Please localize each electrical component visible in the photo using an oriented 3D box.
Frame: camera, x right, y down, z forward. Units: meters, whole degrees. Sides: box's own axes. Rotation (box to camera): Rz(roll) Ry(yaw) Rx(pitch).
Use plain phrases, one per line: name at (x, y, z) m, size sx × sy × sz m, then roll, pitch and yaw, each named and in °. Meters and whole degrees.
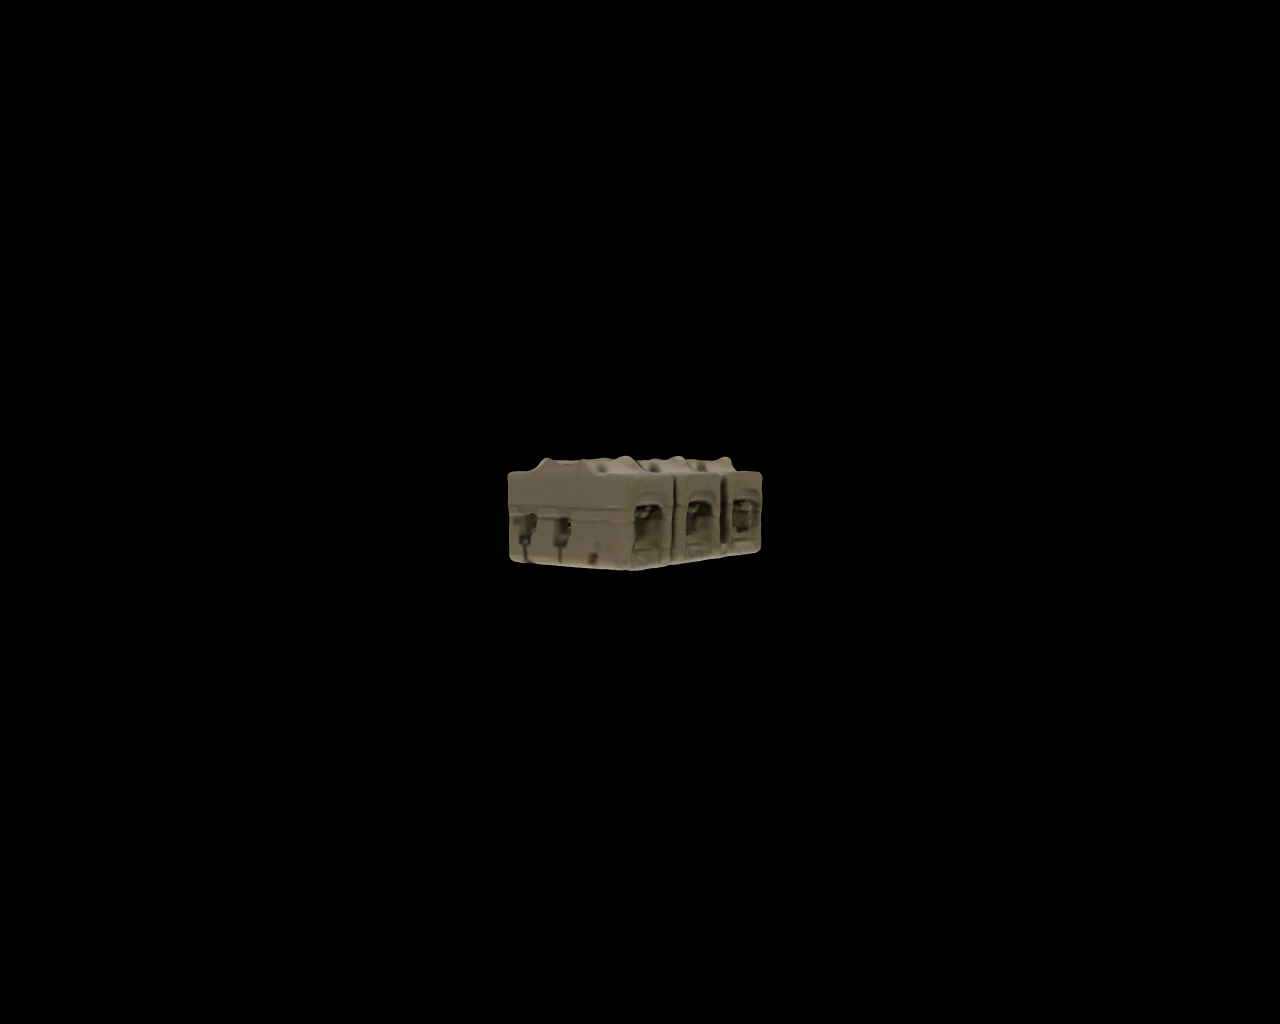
electrical component at (0.001, -0.003, 0.650) m, size 0.089 × 0.061 × 0.150 m, roll 2°, pitch 3°, yaw 36°
